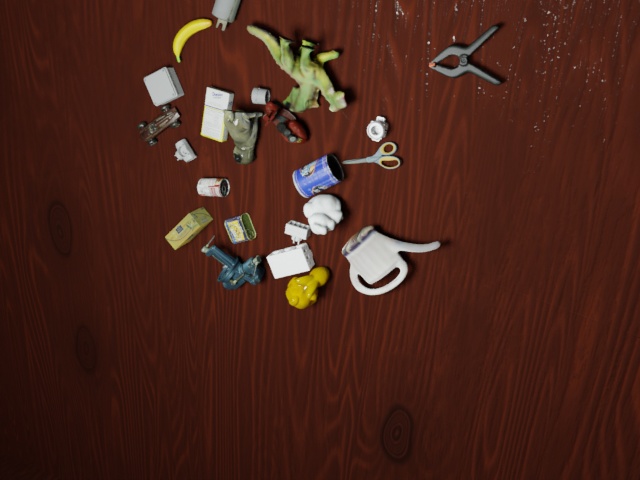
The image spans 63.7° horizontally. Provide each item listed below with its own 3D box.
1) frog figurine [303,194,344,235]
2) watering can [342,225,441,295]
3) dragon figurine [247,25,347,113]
[{"bbox_3d":[0.005,-0.087,1.736,0.138,0.161,0.120,23,114,14],"label":"frog figurine"},{"bbox_3d":[0.216,0.043,1.724,0.225,0.105,0.342,49,119,2],"label":"watering can"},{"bbox_3d":[-0.078,-0.528,1.668,0.413,0.124,0.237,26,124,22],"label":"dragon figurine"}]
